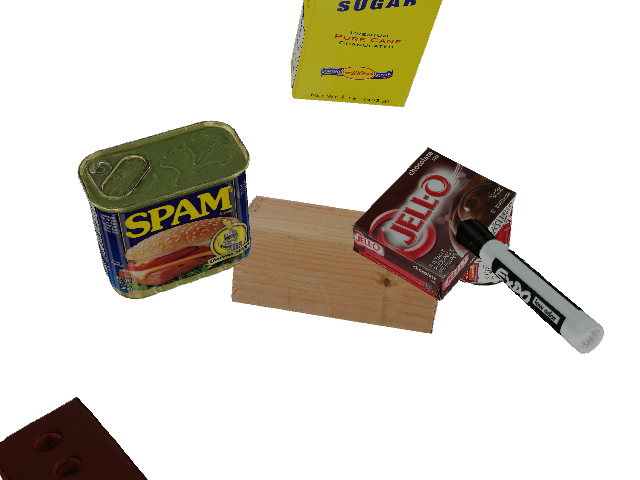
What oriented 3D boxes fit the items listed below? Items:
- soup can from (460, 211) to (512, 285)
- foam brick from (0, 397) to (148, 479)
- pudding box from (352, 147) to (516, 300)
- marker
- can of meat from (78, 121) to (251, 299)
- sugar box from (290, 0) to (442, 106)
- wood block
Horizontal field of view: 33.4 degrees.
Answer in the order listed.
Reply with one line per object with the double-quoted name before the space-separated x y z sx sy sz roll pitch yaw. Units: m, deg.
"soup can" 0.192 -0.005 1.270 0.068 0.102 0.068 1 22 0
"foam brick" -0.119 0.128 0.528 0.052 0.051 0.078 -30 42 -25
"pudding box" 0.094 -0.015 0.882 0.090 0.039 0.113 31 56 23
"marker" 0.117 0.022 0.620 0.020 0.020 0.121 0 32 -34
"can of meat" -0.095 -0.018 0.678 0.102 0.084 0.057 -18 48 -16
"sugar box" 0.035 -0.168 0.769 0.093 0.048 0.176 3 -29 -8
"wood block" 0.021 0.023 1.092 0.206 0.091 0.090 9 22 8
